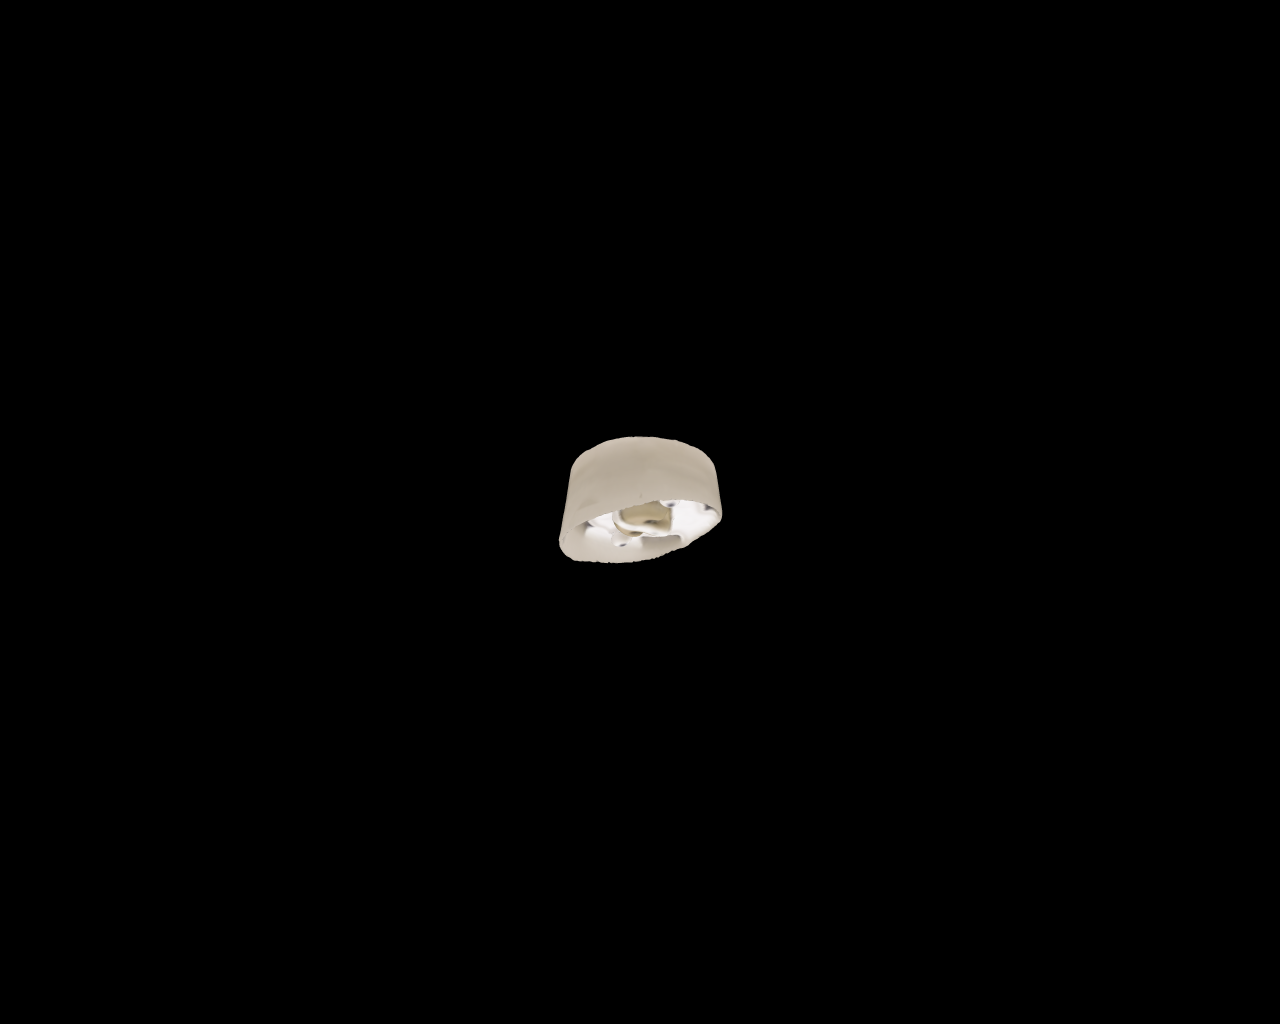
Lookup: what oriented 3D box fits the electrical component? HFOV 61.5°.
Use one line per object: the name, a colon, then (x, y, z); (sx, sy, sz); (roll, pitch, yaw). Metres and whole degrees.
electrical component: (0.001, -0.003, 0.650); (0.099, 0.064, 0.099); (0, -28, 0)
